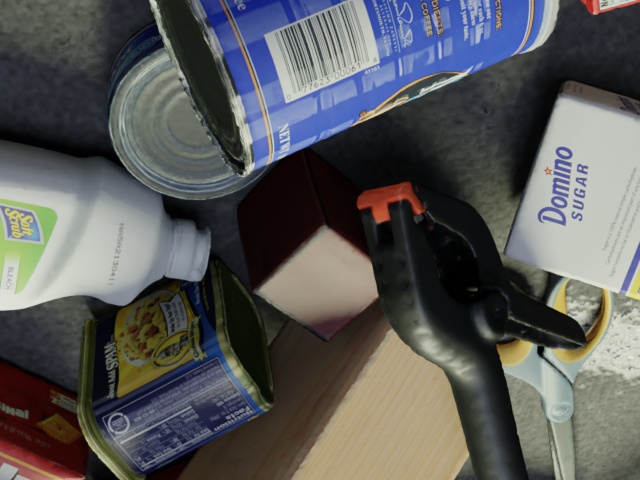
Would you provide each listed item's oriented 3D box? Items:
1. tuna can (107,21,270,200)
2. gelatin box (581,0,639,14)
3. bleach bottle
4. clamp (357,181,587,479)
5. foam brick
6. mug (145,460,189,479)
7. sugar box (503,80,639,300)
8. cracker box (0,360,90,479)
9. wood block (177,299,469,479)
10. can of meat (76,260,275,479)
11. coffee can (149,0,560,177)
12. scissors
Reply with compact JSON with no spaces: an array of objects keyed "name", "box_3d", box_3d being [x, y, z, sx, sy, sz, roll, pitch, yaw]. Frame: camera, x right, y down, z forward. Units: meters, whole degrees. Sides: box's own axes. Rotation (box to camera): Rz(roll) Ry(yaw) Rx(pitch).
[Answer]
[{"name":"tuna can","box_3d":[-0.059,-0.063,0.511,0.086,0.034,0.086,-4,123,-6]},{"name":"gelatin box","box_3d":[0.158,-0.152,0.488,0.089,0.030,0.073,-15,125,1]},{"name":"bleach bottle","box_3d":[-0.180,-0.003,0.516,0.250,0.068,0.103,8,122,-16]},{"name":"clamp","box_3d":[0.079,0.034,0.522,0.039,0.120,0.171,-12,116,36]},{"name":"foam brick","box_3d":[-0.004,0.001,0.534,0.051,0.078,0.053,36,112,-30]},{"name":"mug","box_3d":[-0.085,0.172,0.620,0.081,0.093,0.117,-23,149,1]},{"name":"sugar box","box_3d":[0.191,-0.010,0.534,0.176,0.048,0.093,20,114,11]},{"name":"cracker box","box_3d":[-0.254,0.150,0.596,0.164,0.072,0.214,31,113,-25]},{"name":"wood block","box_3d":[-0.008,0.130,0.553,0.090,0.090,0.206,41,77,-29]},{"name":"can of meat","box_3d":[-0.074,0.064,0.552,0.084,0.102,0.057,-29,121,8]},{"name":"coffee can","box_3d":[0.010,-0.100,0.436,0.140,0.103,0.103,-25,124,-11]},{"name":"scissors","box_3d":[0.127,0.095,0.651,0.096,0.016,0.202,0,122,-7]}]
